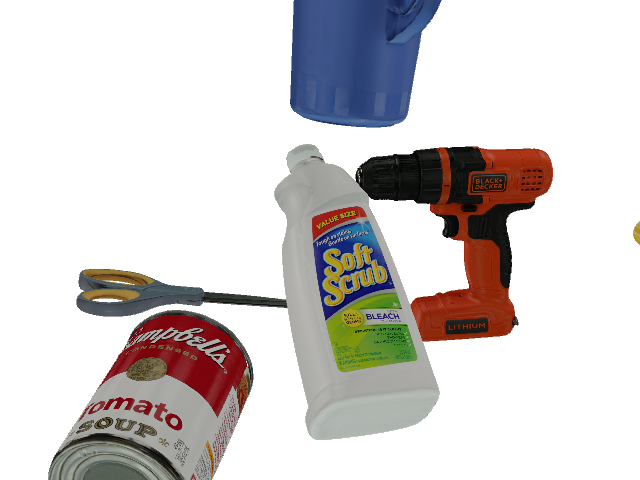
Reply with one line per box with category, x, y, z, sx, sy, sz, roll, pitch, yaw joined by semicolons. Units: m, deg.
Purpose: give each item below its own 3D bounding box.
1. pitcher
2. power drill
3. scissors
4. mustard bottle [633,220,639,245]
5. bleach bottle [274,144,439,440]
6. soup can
pitcher;0.043;-0.224;0.930;0.145;0.243;0.149;7;15;7
power drill;0.122;0.002;1.009;0.184;0.188;0.057;-2;25;-7
scissors;-0.128;0.055;0.954;0.202;0.016;0.096;10;19;11
mustard bottle;0.264;0.031;0.647;0.096;0.058;0.192;-21;33;-22
bleach bottle;0.010;0.028;0.844;0.102;0.251;0.068;-4;-35;-21
soup can;-0.078;0.088;0.502;0.068;0.068;0.102;0;28;14
